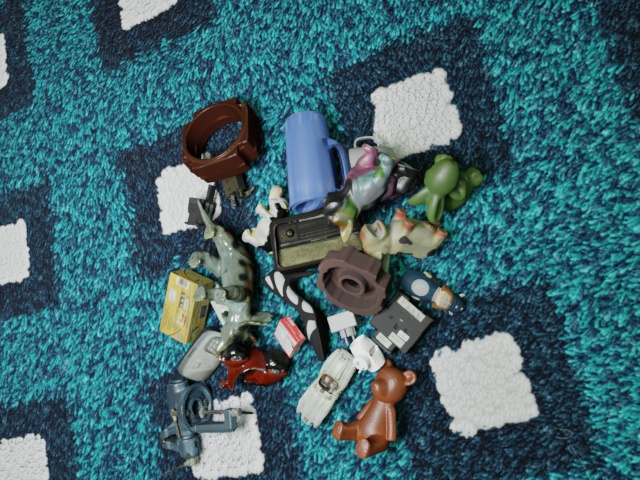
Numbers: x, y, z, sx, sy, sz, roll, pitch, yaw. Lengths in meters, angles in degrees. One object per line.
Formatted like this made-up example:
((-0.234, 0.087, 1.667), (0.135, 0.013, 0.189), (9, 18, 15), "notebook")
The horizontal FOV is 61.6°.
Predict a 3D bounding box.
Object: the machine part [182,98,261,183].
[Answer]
((-0.262, -0.265, 1.420), (0.201, 0.087, 0.201), (-15, 62, 17), "machine part")

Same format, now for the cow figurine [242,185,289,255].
((-0.119, -0.052, 1.373), (0.098, 0.068, 0.167), (30, 96, 15), "cow figurine")

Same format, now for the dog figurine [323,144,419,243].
((0.106, -0.097, 1.220), (0.219, 0.191, 0.109), (-59, 43, 15), "dog figurine")

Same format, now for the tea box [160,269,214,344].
((-0.348, 0.171, 1.398), (0.098, 0.068, 0.169), (22, 106, 25), "tea box")

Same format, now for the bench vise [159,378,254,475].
((-0.295, 0.453, 1.333), (0.241, 0.128, 0.223), (-10, 77, 25), "bench vise")

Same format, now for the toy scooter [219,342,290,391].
((-0.170, 0.318, 1.301), (0.135, 0.184, 0.075), (-56, 33, 22), "toy scooter")

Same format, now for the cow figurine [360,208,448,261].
((0.177, -0.002, 1.213), (0.127, 0.195, 0.086), (-66, 30, 27), "cow figurine")

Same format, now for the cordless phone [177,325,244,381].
((-0.252, 0.318, 1.367), (0.184, 0.089, 0.146), (36, 95, 1), "cordless phone")

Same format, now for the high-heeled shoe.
((-0.065, 0.181, 1.315), (0.145, 0.086, 0.248), (-15, 72, 19), "high-heeled shoe")

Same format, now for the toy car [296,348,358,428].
((0.018, 0.349, 1.272), (0.074, 0.056, 0.201), (34, 94, 20), "toy car")

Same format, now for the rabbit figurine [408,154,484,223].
((0.267, -0.126, 1.194), (0.121, 0.170, 0.159), (42, 96, 20), "rabbit figurine")

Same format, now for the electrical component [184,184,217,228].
((-0.317, -0.092, 1.445), (0.048, 0.075, 0.119), (8, 89, 19), "electrical component")

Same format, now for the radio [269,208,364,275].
((-0.003, -0.004, 1.295), (0.230, 0.073, 0.131), (-13, 77, 0), "radio")

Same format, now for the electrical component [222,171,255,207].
((-0.220, -0.148, 1.439), (0.078, 0.045, 0.102), (-39, 66, 40), "electrical component")

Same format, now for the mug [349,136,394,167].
((0.127, -0.200, 1.309), (0.107, 0.080, 0.109), (-6, 73, 8), "mug")

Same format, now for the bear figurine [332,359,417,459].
((0.128, 0.368, 1.194), (0.120, 0.132, 0.195), (22, 96, 48), "bear figurine")

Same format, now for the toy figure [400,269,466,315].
((0.258, 0.121, 1.224), (0.155, 0.058, 0.064), (29, 130, 19), "toy figure")

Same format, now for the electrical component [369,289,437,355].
((0.183, 0.196, 1.237), (0.115, 0.058, 0.134), (43, 97, 22), "electrical component")

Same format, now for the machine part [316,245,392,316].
((0.077, 0.093, 1.211), (0.180, 0.179, 0.056), (16, 47, 21), "machine part")

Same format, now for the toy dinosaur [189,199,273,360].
((-0.219, 0.087, 1.353), (0.131, 0.192, 0.405), (-25, 58, 30), "toy dinosaur")
